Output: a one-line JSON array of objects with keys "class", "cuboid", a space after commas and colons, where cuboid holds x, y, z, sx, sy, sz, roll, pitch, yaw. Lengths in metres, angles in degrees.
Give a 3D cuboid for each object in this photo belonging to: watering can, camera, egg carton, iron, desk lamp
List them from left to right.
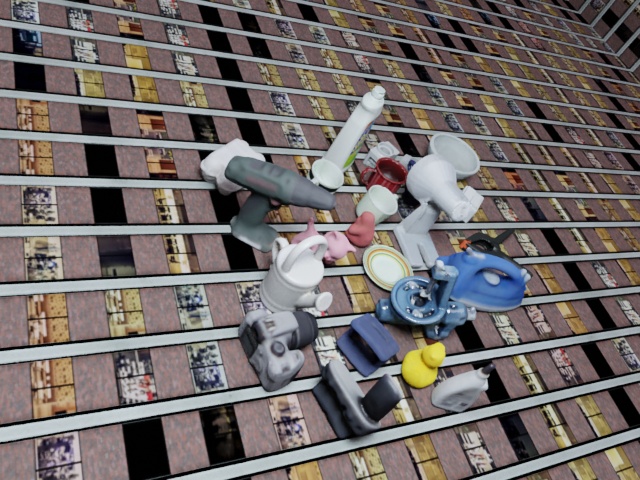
[{"class": "egg carton", "cuboid": [-0.197, -0.168, 1.317, 0.107, 0.069, 0.150, 39, 45, 6]}, {"class": "camera", "cuboid": [-0.062, 0.186, 1.069, 0.137, 0.100, 0.143, -11, 59, -35]}, {"class": "watering can", "cuboid": [-0.037, 0.063, 1.120, 0.173, 0.194, 0.101, 40, 45, 7]}, {"class": "desk lamp", "cuboid": [0.274, -0.071, 1.391, 0.118, 0.213, 0.203, 1, 53, -28]}, {"class": "iron", "cuboid": [0.416, 0.090, 1.383, 0.259, 0.141, 0.118, 16, 47, -16]}]

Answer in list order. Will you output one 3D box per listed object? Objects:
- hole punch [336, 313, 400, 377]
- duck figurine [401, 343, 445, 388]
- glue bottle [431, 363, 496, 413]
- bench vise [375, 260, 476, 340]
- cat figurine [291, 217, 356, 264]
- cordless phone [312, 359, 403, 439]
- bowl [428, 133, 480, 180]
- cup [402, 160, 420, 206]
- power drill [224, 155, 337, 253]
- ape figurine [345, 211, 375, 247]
[{"class": "hole punch", "cuboid": [0.104, 0.200, 1.155, 0.101, 0.091, 0.108, -29, 70, -42]}, {"class": "duck figurine", "cuboid": [0.221, 0.251, 1.179, 0.077, 0.086, 0.105, 44, 46, 12]}, {"class": "glue bottle", "cuboid": [0.292, 0.286, 1.127, 0.078, 0.173, 0.037, 19, 46, -14]}, {"class": "bench vise", "cuboid": [0.247, 0.115, 1.214, 0.208, 0.219, 0.121, 0, 53, -28]}, {"class": "cat figurine", "cuboid": [0.011, 0.004, 1.251, 0.127, 0.117, 0.067, 45, 46, 13]}, {"class": "cordless phone", "cuboid": [0.076, 0.261, 1.021, 0.094, 0.185, 0.147, -20, 64, -39]}, {"class": "bowl", "cuboid": [0.380, -0.233, 1.685, 0.168, 0.074, 0.167, 15, 47, -17]}, {"class": "cup", "cuboid": [0.253, -0.146, 1.527, 0.092, 0.095, 0.117, -11, 59, -35]}, {"class": "power drill", "cuboid": [-0.101, -0.072, 1.190, 0.230, 0.208, 0.076, 28, 45, -4]}, {"class": "ape figurine", "cuboid": [0.102, -0.033, 1.350, 0.078, 0.092, 0.076, -10, 58, -34]}]
